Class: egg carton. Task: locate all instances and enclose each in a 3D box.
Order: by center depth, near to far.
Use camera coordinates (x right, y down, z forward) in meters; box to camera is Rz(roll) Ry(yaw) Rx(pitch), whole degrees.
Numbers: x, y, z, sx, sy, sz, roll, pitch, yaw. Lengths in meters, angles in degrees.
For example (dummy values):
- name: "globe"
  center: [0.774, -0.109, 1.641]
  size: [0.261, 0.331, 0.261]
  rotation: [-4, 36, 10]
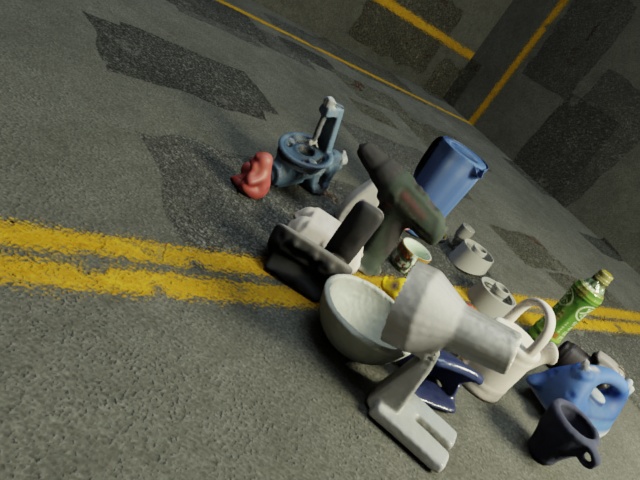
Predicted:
- name: "egg carton"
  center: [0.010, 0.004, 1.047]
  size: [0.150, 0.069, 0.107]
  rotation: [33, 25, -5]

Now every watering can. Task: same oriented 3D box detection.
- name: "watering can"
  center: [0.334, 0.182, 0.991]
  size: [0.173, 0.194, 0.100]
  rotation: [10, 35, -43]

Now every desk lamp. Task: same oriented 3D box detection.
- name: "desk lamp"
  center: [0.154, 0.163, 0.779]
  size: [0.203, 0.213, 0.118]
  rotation: [40, 25, 10]

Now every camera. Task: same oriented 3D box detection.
- name: "camera"
  center: [0.581, 0.275, 1.245]
  size: [0.136, 0.100, 0.144]
  rotation: [44, 26, 18]

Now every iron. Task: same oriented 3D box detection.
- name: "iron"
  center: [0.522, 0.294, 1.090]
  size: [0.259, 0.141, 0.118]
  rotation: [19, 30, -31]

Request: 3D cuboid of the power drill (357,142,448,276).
- name: "power drill"
  center: [0.118, -0.044, 1.101]
  size: [0.229, 0.208, 0.076]
  rotation: [37, 25, 4]

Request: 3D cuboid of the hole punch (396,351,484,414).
- name: "hole punch"
  center: [0.184, 0.199, 0.897]
  size: [0.109, 0.091, 0.101]
  rotation: [25, 27, -20]

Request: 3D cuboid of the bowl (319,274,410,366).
- name: "bowl"
  center: [0.060, 0.134, 0.876]
  size: [0.168, 0.074, 0.167]
  rotation: [28, 26, -15]

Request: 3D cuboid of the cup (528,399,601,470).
- name: "cup"
  center: [0.389, 0.329, 0.919]
  size: [0.092, 0.095, 0.117]
  rotation: [21, 28, -27]

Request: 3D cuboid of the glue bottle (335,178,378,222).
- name: "glue bottle"
  center: [0.106, -0.099, 1.224]
  size: [0.078, 0.173, 0.037]
  rotation: [24, 27, -22]

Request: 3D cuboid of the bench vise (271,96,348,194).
- name: "bench vise"
  center: [-0.005, -0.208, 1.222]
  size: [0.121, 0.219, 0.208]
  rotation: [40, 25, 10]

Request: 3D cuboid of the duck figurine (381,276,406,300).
- name: "duck figurine"
  center: [0.135, 0.109, 0.999]
  size: [0.104, 0.086, 0.078]
  rotation: [40, 25, 11]

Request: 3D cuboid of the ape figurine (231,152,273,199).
- name: "ape figurine"
  center: [-0.121, -0.129, 1.091]
  size: [0.076, 0.092, 0.078]
  rotation: [33, 25, -5]

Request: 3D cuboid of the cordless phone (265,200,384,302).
- name: "cordless phone"
  center: [0.006, -0.008, 0.927]
  size: [0.148, 0.185, 0.094]
  rotation: [31, 25, -8]
